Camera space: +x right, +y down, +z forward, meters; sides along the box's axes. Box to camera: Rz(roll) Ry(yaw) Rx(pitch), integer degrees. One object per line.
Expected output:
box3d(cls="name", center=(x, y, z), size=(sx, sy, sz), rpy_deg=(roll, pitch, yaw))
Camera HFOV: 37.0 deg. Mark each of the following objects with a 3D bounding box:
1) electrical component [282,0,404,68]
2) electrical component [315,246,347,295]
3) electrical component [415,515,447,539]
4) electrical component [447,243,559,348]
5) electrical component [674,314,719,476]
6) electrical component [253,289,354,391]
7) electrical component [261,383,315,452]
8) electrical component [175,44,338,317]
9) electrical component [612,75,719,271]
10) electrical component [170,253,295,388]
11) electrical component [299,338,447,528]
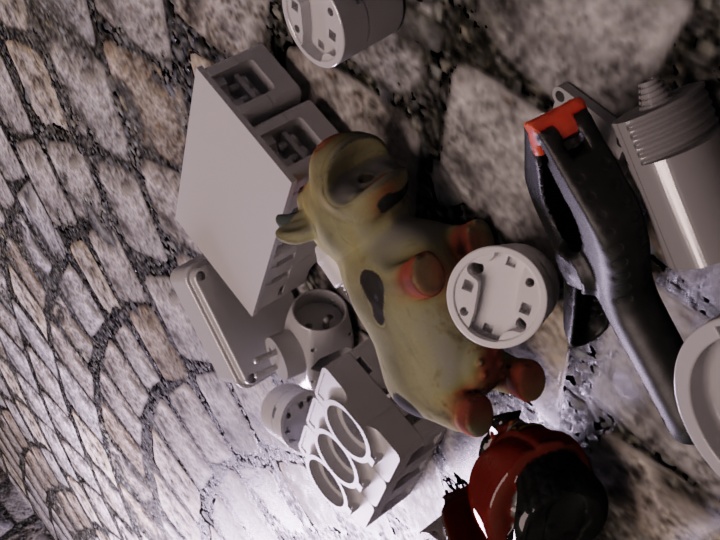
box3d(cls="electrical component", center=(-0.009, -0.148, 0.605), size=(0.055, 0.047, 0.055), rpy_deg=(40, 147, 33))
box3d(cls="electrical component", center=(0.000, 0.000, 0.743), size=(0.062, 0.043, 0.043), rpy_deg=(56, 152, 3))
box3d(cls="electrical component", center=(0.084, 0.214, 0.809), size=(0.080, 0.051, 0.080), rpy_deg=(39, 147, 33))
box3d(cls="electrical component", center=(0.081, 0.012, 0.593), size=(0.055, 0.047, 0.055), rpy_deg=(3, 98, 21))
box3d(cls="electrical component", center=(0.195, 0.052, 0.451), size=(0.108, 0.060, 0.108), rpy_deg=(37, 144, 32))
box3d(cls="electrical component", center=(-0.048, 0.062, 0.844), size=(0.043, 0.079, 0.077), rpy_deg=(51, 153, 34))
box3d(cls="electrical component", center=(-0.056, 0.129, 0.953), size=(0.047, 0.055, 0.055), rpy_deg=(12, 127, 59))
box3d(cls="electrical component", center=(-0.073, -0.062, 0.782), size=(0.105, 0.060, 0.186), rpy_deg=(51, 151, 16))
box3d(cls="electrical component", center=(0.140, -0.045, 0.467), size=(0.043, 0.043, 0.081), rpy_deg=(-5, 113, 60))
box3d(cls="electrical component", center=(-0.097, 0.033, 0.898), size=(0.057, 0.078, 0.113), rpy_deg=(-2, 115, 62))
box3d(cls="electrical component", center=(0.005, 0.132, 0.845), size=(0.089, 0.062, 0.150), rpy_deg=(48, 151, 19))
